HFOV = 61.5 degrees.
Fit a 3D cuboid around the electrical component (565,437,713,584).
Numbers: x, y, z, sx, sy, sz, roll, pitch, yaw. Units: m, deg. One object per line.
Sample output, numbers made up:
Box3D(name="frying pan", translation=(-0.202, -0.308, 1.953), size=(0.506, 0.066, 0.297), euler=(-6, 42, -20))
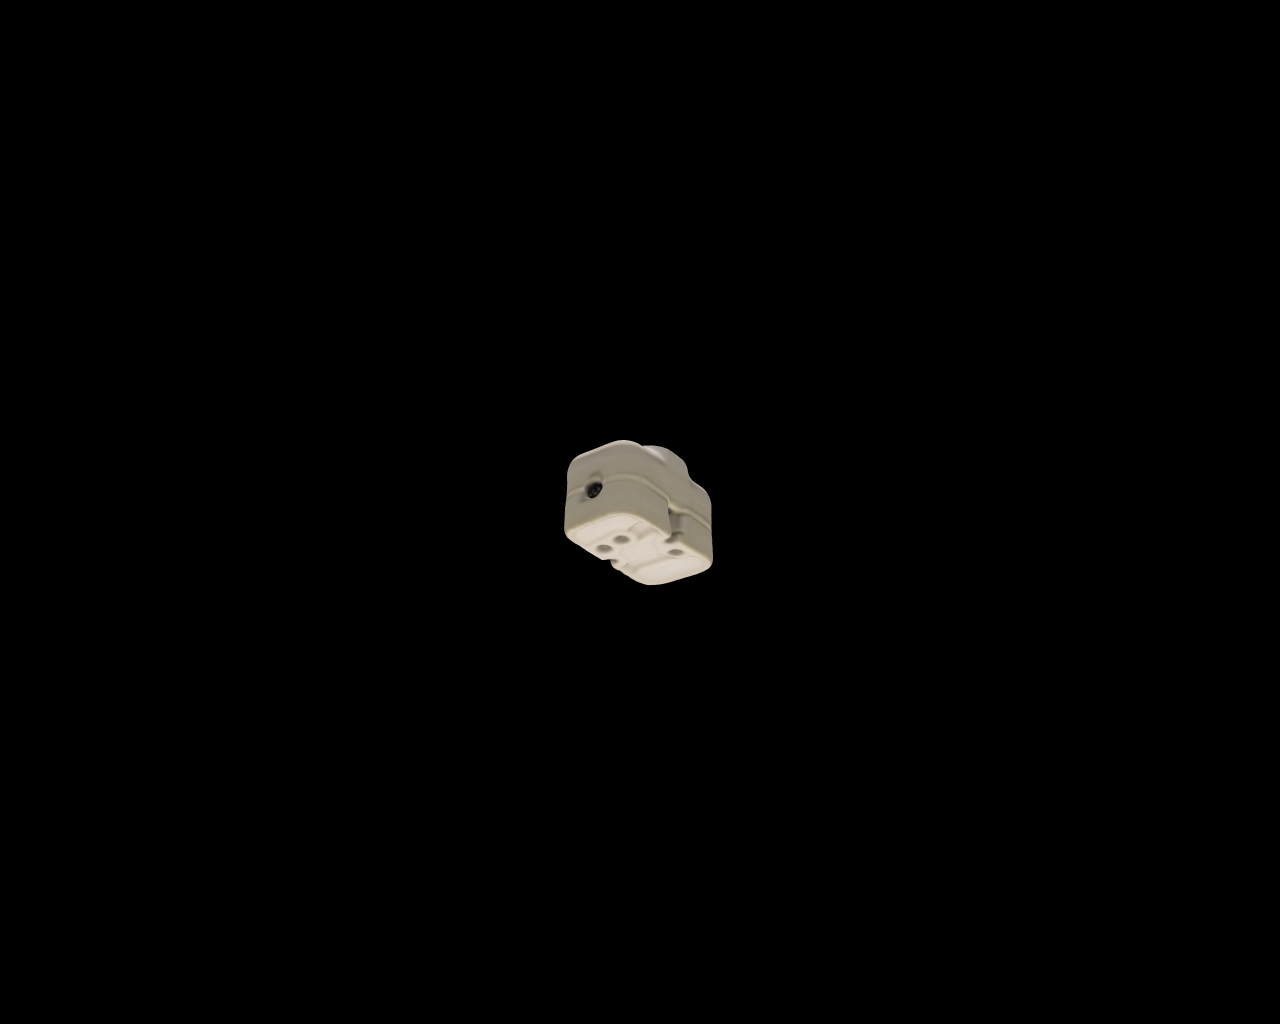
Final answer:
Box3D(name="electrical component", translation=(0.001, -0.003, 0.650), size=(0.053, 0.059, 0.095), euler=(-19, -34, 31))
